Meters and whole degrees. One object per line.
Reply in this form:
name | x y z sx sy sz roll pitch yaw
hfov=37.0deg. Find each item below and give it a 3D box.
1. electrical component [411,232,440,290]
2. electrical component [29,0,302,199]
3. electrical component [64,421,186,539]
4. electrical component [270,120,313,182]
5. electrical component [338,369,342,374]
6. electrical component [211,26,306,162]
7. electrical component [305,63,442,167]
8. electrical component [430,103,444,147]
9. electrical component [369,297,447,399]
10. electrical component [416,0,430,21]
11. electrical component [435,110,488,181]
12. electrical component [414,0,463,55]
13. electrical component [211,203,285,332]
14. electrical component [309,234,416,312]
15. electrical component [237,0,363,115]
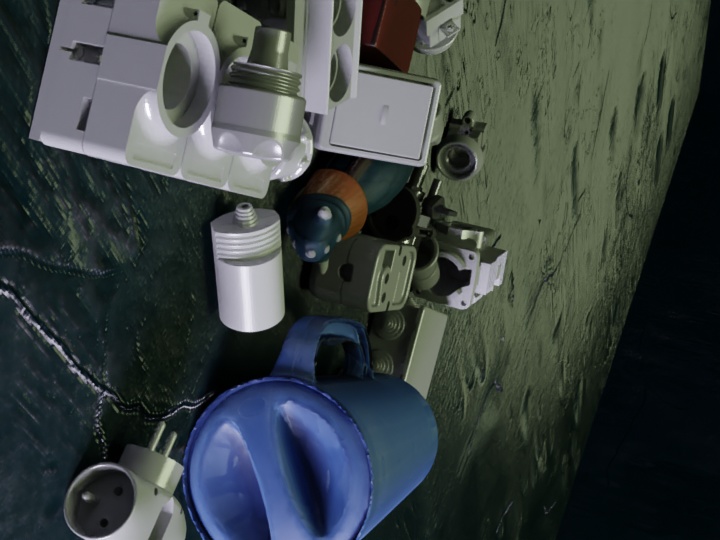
electrical component | 0.056 -0.007 1.029 0.065 0.044 0.044 66 42 -67
electrical component | -0.089 -0.092 0.554 0.150 0.062 0.089 8 96 -70
electrical component | -0.128 0.127 0.627 0.077 0.043 0.079 65 43 -60
electrical component | -0.062 -0.076 0.665 0.062 0.048 0.048 -21 123 -58
electrical component | 0.007 0.113 0.946 0.043 0.062 0.043 15 90 -69
electrical component | -0.047 -0.084 0.515 0.043 0.043 0.062 -5 107 -69
electrical component | 0.002 -0.110 0.743 0.061 0.096 0.061 -143 -117 -69
electrical component | 0.049 -0.135 0.917 0.062 0.043 0.043 80 31 -46
electrical component | 0.040 0.076 1.027 0.100 0.048 0.099 23 82 -70
electrical component | 0.032 -0.235 0.805 0.079 0.043 0.077 11 93 -70
electrical component | 0.102 -0.118 1.068 0.055 0.048 0.066 -58 155 -57
electrical component | 0.056 -0.208 0.875 0.048 0.066 0.055 -34 157 -10
electrical component | -0.071 -0.006 0.687 0.043 0.043 0.081 -51 148 -49
electrical component | 0.000 0.000 0.855 0.095 0.059 0.053 0 103 -69
electrical component | -0.035 -0.163 0.648 0.079 0.063 0.121 -43 142 -56
